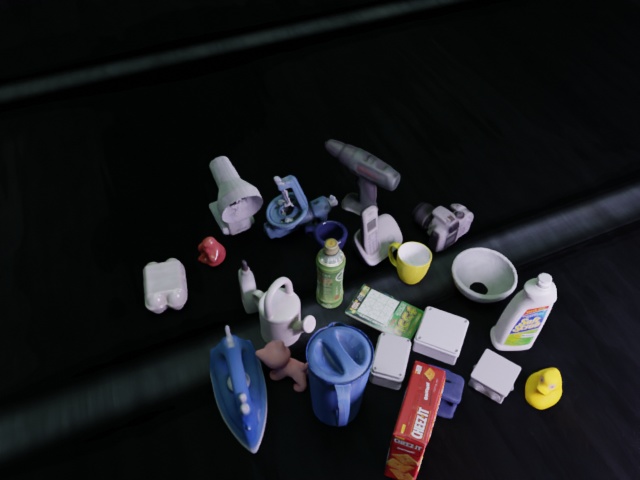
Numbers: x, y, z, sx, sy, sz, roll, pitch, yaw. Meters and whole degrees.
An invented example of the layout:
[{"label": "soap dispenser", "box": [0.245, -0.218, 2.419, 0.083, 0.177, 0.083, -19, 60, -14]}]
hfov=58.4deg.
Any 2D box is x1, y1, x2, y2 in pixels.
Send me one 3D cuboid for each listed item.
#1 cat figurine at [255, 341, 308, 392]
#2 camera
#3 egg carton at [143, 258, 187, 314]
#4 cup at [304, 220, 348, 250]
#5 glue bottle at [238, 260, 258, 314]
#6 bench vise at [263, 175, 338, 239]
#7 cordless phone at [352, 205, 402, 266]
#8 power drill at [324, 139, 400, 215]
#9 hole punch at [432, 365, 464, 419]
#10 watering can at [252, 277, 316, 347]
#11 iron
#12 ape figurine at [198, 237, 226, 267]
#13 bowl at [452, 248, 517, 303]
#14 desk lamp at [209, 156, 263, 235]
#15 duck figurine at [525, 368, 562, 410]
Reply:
[{"label": "cat figurine", "box": [-0.079, 0.275, 1.300, 0.127, 0.118, 0.067, 18, 51, 15]}, {"label": "camera", "box": [0.337, -0.062, 1.613, 0.143, 0.101, 0.136, -32, 57, -26]}, {"label": "egg carton", "box": [-0.395, 0.116, 1.465, 0.107, 0.069, 0.150, -11, 50, -11]}, {"label": "cup", "box": [0.014, 0.006, 1.552, 0.117, 0.095, 0.092, 12, 50, 9]}, {"label": "glue bottle", "box": [-0.180, 0.105, 1.409, 0.037, 0.173, 0.078, -16, 51, -14]}, {"label": "bench vise", "box": [-0.060, -0.110, 1.568, 0.208, 0.220, 0.121, -28, 55, -23]}, {"label": "cordless phone", "box": [0.156, -0.033, 1.529, 0.094, 0.185, 0.148, 37, 58, 27]}, {"label": "power drill", "box": [0.112, -0.171, 1.632, 0.229, 0.208, 0.076, 22, 52, 17]}, {"label": "hole punch", "box": [0.263, 0.327, 1.279, 0.108, 0.091, 0.101, 16, 51, 13]}, {"label": "watering can", "box": [-0.088, 0.164, 1.346, 0.172, 0.194, 0.101, 11, 50, 9]}, {"label": "iron", "box": [-0.174, 0.317, 1.246, 0.119, 0.141, 0.257, -13, 50, -12]}, {"label": "ape figurine", "box": [-0.292, 0.025, 1.530, 0.076, 0.092, 0.077, -14, 50, -12]}, {"label": "bowl", "box": [0.419, 0.105, 1.487, 0.167, 0.075, 0.167, 1, 49, 0]}, {"label": "desk lamp", "box": [-0.242, -0.111, 1.570, 0.118, 0.214, 0.202, -23, 53, -19]}, {"label": "duck figurine", "box": [0.513, 0.322, 1.292, 0.077, 0.086, 0.105, 34, 56, 25]}]
